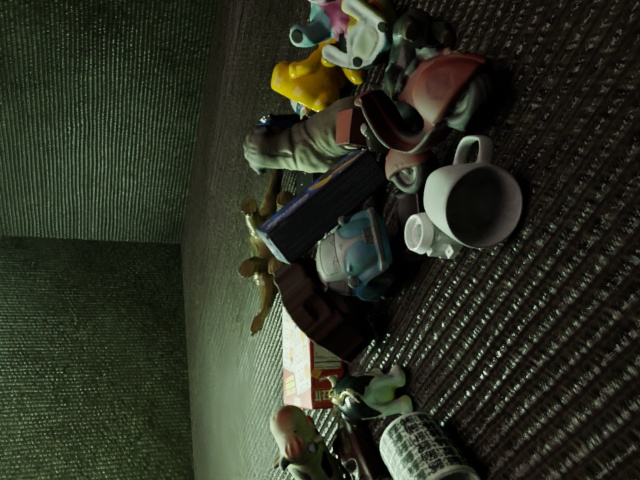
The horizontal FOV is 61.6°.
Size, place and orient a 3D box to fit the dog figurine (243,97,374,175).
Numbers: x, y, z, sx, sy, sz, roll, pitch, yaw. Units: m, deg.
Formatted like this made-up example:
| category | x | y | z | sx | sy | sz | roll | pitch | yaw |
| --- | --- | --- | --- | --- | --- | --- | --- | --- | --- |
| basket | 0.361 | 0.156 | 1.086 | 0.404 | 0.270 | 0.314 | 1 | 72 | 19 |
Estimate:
| category | x | y | z | sx | sy | sz | roll | pitch | yaw |
| --- | --- | --- | --- | --- | --- | --- | --- | --- | --- |
| dog figurine | -0.016 | -0.173 | 0.864 | 0.121 | 0.190 | 0.172 | -108 | 31 | -45 |

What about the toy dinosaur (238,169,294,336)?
| category | x | y | z | sx | sy | sz | roll | pitch | yaw |
| --- | --- | --- | --- | --- | --- | --- | --- | --- | --- |
| toy dinosaur | -0.103 | -0.013 | 1.137 | 0.198 | 0.105 | 0.471 | 88 | -173 | -59 |

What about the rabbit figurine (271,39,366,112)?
| category | x | y | z | sx | sy | sz | roll | pitch | yaw |
| --- | --- | --- | --- | --- | --- | --- | --- | --- | --- |
| rabbit figurine | 0.008 | -0.313 | 0.940 | 0.173 | 0.122 | 0.162 | -63 | 28 | 9 |

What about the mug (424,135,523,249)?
| category | x | y | z | sx | sy | sz | roll | pitch | yaw |
| --- | --- | --- | --- | --- | --- | --- | --- | --- | --- |
| mug | 0.149 | -0.054 | 0.562 | 0.107 | 0.081 | 0.109 | -134 | 43 | -75 |

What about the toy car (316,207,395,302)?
| category | x | y | z | sx | sy | sz | roll | pitch | yaw |
| --- | --- | --- | --- | --- | --- | --- | --- | --- | --- |
| toy car | 0.046 | 0.028 | 0.746 | 0.161 | 0.103 | 0.109 | 85 | 178 | -66 |

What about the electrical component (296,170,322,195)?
| category | x | y | z | sx | sy | sz | roll | pitch | yaw |
| --- | --- | --- | --- | --- | --- | --- | --- | --- | --- |
| electrical component | -0.009 | -0.102 | 1.026 | 0.134 | 0.058 | 0.115 | 159 | 115 | -67 |

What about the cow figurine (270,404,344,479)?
| category | x | y | z | sx | sy | sz | roll | pitch | yaw |
| --- | --- | --- | --- | --- | --- | --- | --- | --- | --- |
| cow figurine | -0.022 | 0.339 | 0.839 | 0.194 | 0.085 | 0.127 | 65 | 174 | -21 |

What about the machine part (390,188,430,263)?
| category | x | y | z | sx | sy | sz | roll | pitch | yaw |
| --- | --- | --- | --- | --- | --- | --- | --- | --- | --- |
| machine part | 0.122 | -0.040 | 0.693 | 0.084 | 0.039 | 0.139 | 160 | 113 | -63 |

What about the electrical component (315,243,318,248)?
| category | x | y | z | sx | sy | sz | roll | pitch | yaw |
| --- | --- | --- | --- | --- | --- | --- | --- | --- | --- |
| electrical component | -0.002 | -0.003 | 0.999 | 0.094 | 0.021 | 0.063 | 59 | 171 | 2 |

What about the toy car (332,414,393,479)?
| category | x | y | z | sx | sy | sz | roll | pitch | yaw |
| --- | --- | --- | --- | --- | --- | --- | --- | --- | --- |
| toy car | 0.060 | 0.330 | 0.785 | 0.202 | 0.053 | 0.089 | -121 | 36 | -55 |

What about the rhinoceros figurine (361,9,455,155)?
| category | x | y | z | sx | sy | sz | roll | pitch | yaw |
| --- | --- | --- | --- | --- | --- | --- | --- | --- | --- |
| rhinoceros figurine | 0.106 | -0.204 | 0.709 | 0.112 | 0.073 | 0.190 | -124 | 42 | -57 |

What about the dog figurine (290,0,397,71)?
| category | x | y | z | sx | sy | sz | roll | pitch | yaw |
| --- | --- | --- | --- | --- | --- | --- | --- | --- | --- |
| dog figurine | 0.056 | -0.370 | 0.843 | 0.219 | 0.192 | 0.108 | -59 | -7 | -43 |

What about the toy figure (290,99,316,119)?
| category | x | y | z | sx | sy | sz | roll | pitch | yaw |
| --- | --- | --- | --- | --- | --- | --- | --- | --- | --- |
| toy figure | -0.022 | -0.263 | 1.089 | 0.064 | 0.058 | 0.155 | 58 | -172 | -45 |

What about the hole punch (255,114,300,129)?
| category | x | y | z | sx | sy | sz | roll | pitch | yaw |
| --- | --- | --- | --- | --- | --- | --- | --- | --- | --- |
| hole punch | -0.084 | -0.216 | 1.172 | 0.142 | 0.116 | 0.092 | 161 | 102 | -69 |

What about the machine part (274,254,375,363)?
| category | x | y | z | sx | sy | sz | roll | pitch | yaw |
| --- | --- | --- | --- | --- | --- | --- | --- | --- | --- |
| machine part | 0.009 | 0.097 | 0.805 | 0.056 | 0.179 | 0.179 | -43 | 34 | 10 |

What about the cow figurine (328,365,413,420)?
| category | x | y | z | sx | sy | sz | roll | pitch | yaw |
| --- | --- | --- | --- | --- | --- | --- | --- | --- | --- |
| cow figurine | 0.051 | 0.221 | 0.760 | 0.167 | 0.098 | 0.068 | 141 | 122 | -63 |

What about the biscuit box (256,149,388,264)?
| category | x | y | z | sx | sy | sz | roll | pitch | yaw |
| --- | --- | --- | --- | --- | --- | --- | --- | --- | --- |
| biscuit box | 0.003 | -0.052 | 0.799 | 0.062 | 0.203 | 0.059 | 54 | 168 | -18 |

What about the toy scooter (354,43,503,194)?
| category | x | y | z | sx | sy | sz | roll | pitch | yaw |
| --- | --- | --- | --- | --- | --- | --- | --- | --- | --- |
| toy scooter | 0.107 | -0.151 | 0.608 | 0.135 | 0.075 | 0.183 | 48 | 135 | 14 |

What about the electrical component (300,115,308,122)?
| category | x | y | z | sx | sy | sz | roll | pitch | yaw |
| --- | --- | --- | --- | --- | --- | --- | --- | --- | --- |
| electrical component | -0.031 | -0.193 | 1.059 | 0.048 | 0.075 | 0.119 | -62 | 19 | -17 |
